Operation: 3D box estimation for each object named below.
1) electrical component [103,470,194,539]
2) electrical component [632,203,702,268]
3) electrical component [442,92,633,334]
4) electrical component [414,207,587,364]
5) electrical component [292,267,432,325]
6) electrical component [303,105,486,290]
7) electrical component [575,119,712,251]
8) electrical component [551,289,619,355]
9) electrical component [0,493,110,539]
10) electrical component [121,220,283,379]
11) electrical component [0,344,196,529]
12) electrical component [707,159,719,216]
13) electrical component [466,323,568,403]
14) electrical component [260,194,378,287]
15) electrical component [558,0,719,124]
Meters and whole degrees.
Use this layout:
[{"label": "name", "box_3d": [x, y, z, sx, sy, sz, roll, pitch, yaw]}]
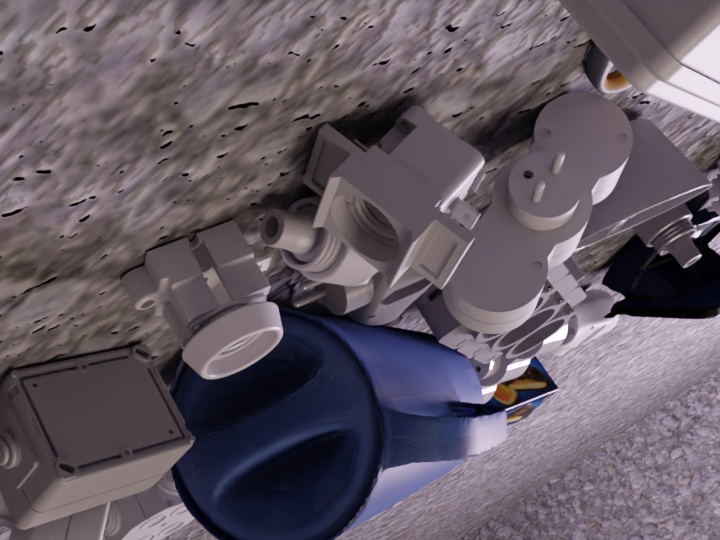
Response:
[{"label": "electrical component", "box_3d": [-0.141, 0.146, 0.709, 0.080, 0.051, 0.080, -28, 161, -11]}, {"label": "electrical component", "box_3d": [0.241, -0.031, 0.840, 0.043, 0.062, 0.043, -28, 161, -11]}, {"label": "electrical component", "box_3d": [0.093, -0.036, 0.553, 0.138, 0.052, 0.073, -54, 167, -16]}, {"label": "electrical component", "box_3d": [0.096, 0.014, 0.728, 0.089, 0.061, 0.150, -35, 161, 9]}, {"label": "electrical component", "box_3d": [0.000, 0.000, 0.572, 0.079, 0.043, 0.077, -22, 159, -26]}, {"label": "electrical component", "box_3d": [0.018, -0.035, 0.477, 0.063, 0.081, 0.042, -47, 171, -31]}, {"label": "electrical component", "box_3d": [0.161, -0.046, 0.674, 0.099, 0.064, 0.099, -28, 161, -11]}, {"label": "electrical component", "box_3d": [0.192, 0.054, 1.006, 0.077, 0.043, 0.079, -9, 151, -49]}, {"label": "electrical component", "box_3d": [-0.175, 0.119, 0.569, 0.076, 0.083, 0.047, 24, 133, -21]}, {"label": "electrical component", "box_3d": [-0.066, 0.015, 0.489, 0.066, 0.055, 0.048, -23, 159, -25]}, {"label": "electrical component", "box_3d": [-0.144, 0.084, 0.532, 0.096, 0.061, 0.061, -10, 151, -48]}, {"label": "electrical component", "box_3d": [0.313, -0.064, 0.880, 0.047, 0.065, 0.077, -19, -174, -33]}, {"label": "electrical component", "box_3d": [0.103, 0.071, 0.898, 0.074, 0.052, 0.138, -7, 150, -51]}, {"label": "electrical component", "box_3d": [-0.018, -0.016, 0.508, 0.062, 0.043, 0.043, 9, 137, -44]}, {"label": "electrical component", "box_3d": [0.097, -0.108, 0.353, 0.056, 0.108, 0.109, -44, 158, 25]}]
